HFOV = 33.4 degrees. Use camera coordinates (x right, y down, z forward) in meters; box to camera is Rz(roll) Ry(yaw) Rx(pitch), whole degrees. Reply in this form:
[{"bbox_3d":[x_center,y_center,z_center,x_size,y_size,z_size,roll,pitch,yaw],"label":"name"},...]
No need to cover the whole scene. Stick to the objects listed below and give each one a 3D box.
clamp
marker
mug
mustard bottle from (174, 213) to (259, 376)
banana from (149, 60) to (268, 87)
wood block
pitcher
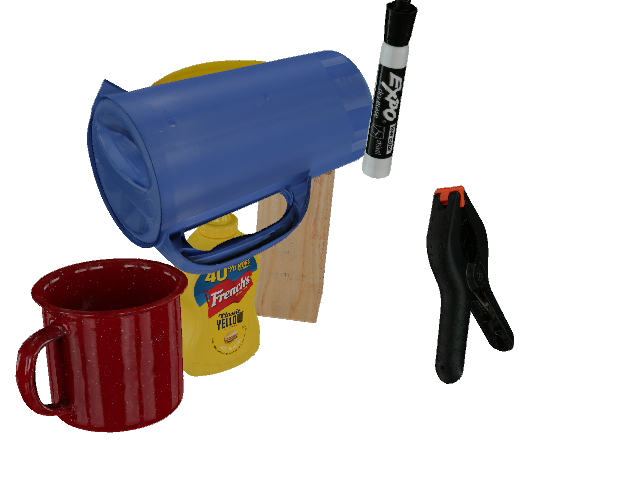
[{"bbox_3d":[0.123,0.041,0.950,0.039,0.171,0.120,-11,13,32],"label":"clamp"},{"bbox_3d":[0.043,-0.094,0.666,0.020,0.121,0.020,5,35,-4],"label":"marker"},{"bbox_3d":[-0.133,0.067,0.645,0.093,0.081,0.117,12,23,33],"label":"mug"},{"bbox_3d":[-0.108,0.044,1.120,0.096,0.192,0.058,-17,33,-33],"label":"mustard bottle"},{"bbox_3d":[-0.087,-0.166,1.143,0.198,0.037,0.069,10,44,19],"label":"banana"},{"bbox_3d":[-0.036,-0.010,1.380,0.090,0.206,0.090,7,24,2],"label":"wood block"},{"bbox_3d":[-0.069,-0.081,0.946,0.242,0.149,0.145,-21,32,-30],"label":"pitcher"}]
